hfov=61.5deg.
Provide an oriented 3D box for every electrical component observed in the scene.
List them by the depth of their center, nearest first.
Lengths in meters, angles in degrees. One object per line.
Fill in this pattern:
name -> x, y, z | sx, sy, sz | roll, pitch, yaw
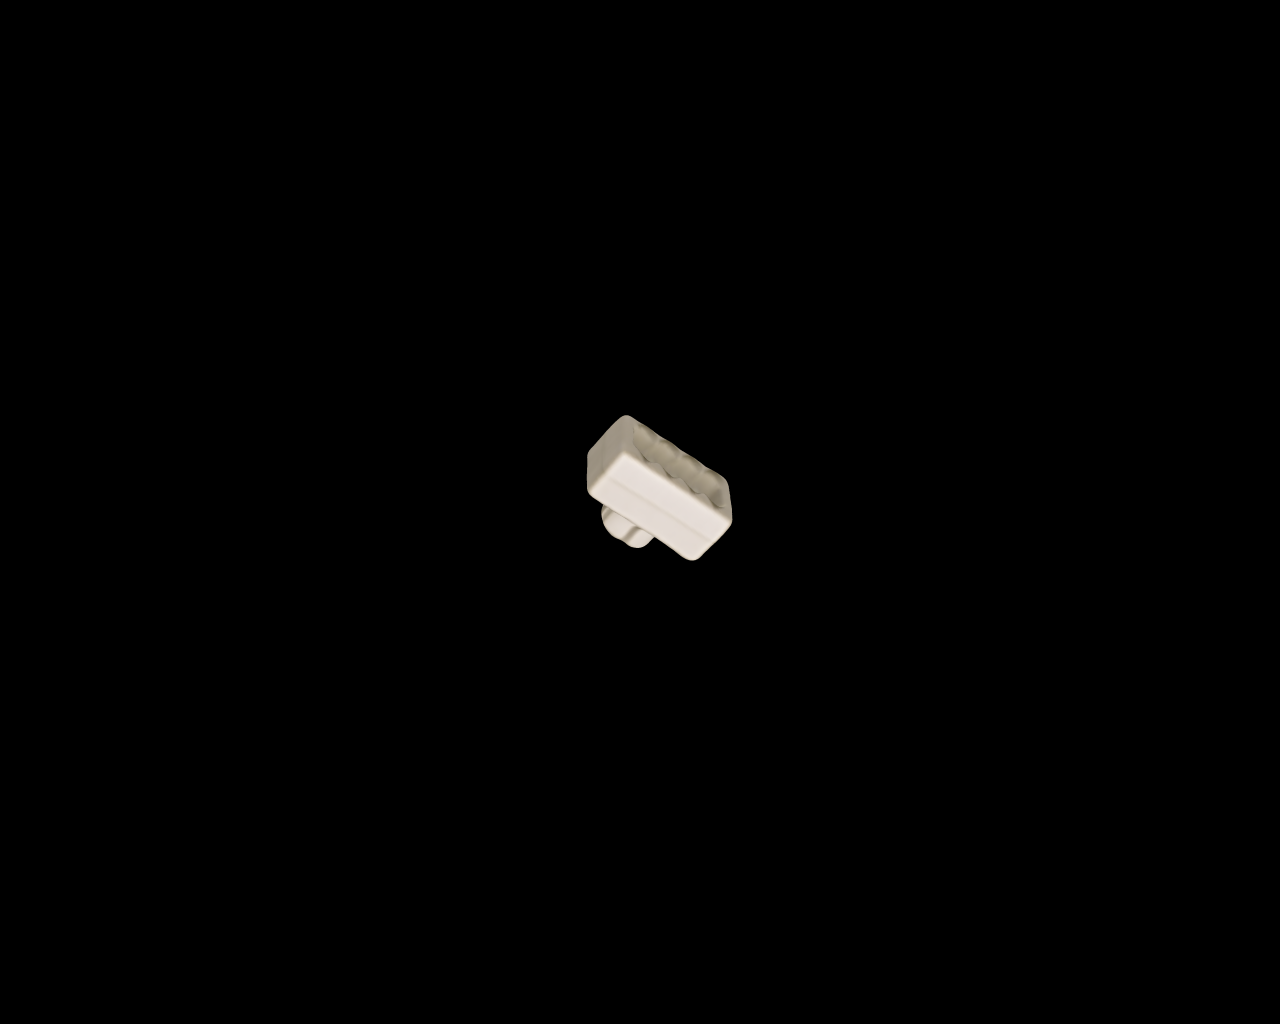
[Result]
electrical component -> 0.001, -0.003, 0.650 | 0.083, 0.075, 0.047 | 33, 29, -21
